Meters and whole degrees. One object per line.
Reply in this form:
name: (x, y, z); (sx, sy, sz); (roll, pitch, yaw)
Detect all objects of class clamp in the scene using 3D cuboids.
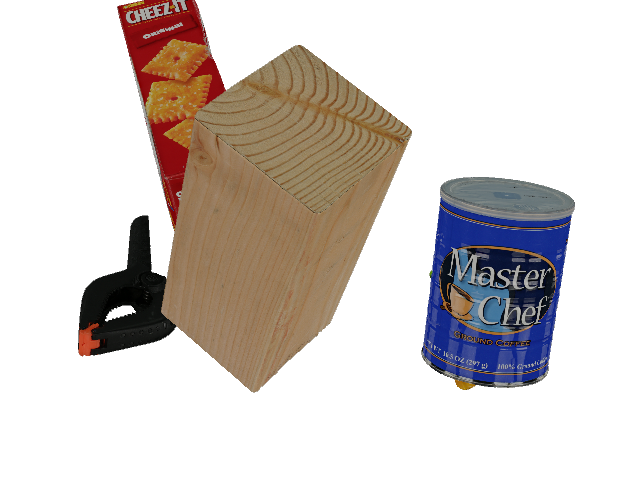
clamp: (-0.168, 0.044, 1.024); (0.165, 0.036, 0.209); (26, 36, 25)

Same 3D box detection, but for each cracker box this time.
cracker box: (-0.098, -0.073, 0.864); (0.072, 0.214, 0.164); (-15, -41, -6)

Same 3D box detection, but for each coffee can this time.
coffee can: (0.137, 0.030, 0.838); (0.103, 0.140, 0.103); (4, 17, -2)

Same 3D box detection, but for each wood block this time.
wood block: (-0.029, -0.006, 0.662); (0.090, 0.091, 0.206); (-41, -17, -33)

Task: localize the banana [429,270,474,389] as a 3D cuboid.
banana: (0.156, 0.078, 1.064); (0.070, 0.037, 0.198); (-29, 26, 14)
